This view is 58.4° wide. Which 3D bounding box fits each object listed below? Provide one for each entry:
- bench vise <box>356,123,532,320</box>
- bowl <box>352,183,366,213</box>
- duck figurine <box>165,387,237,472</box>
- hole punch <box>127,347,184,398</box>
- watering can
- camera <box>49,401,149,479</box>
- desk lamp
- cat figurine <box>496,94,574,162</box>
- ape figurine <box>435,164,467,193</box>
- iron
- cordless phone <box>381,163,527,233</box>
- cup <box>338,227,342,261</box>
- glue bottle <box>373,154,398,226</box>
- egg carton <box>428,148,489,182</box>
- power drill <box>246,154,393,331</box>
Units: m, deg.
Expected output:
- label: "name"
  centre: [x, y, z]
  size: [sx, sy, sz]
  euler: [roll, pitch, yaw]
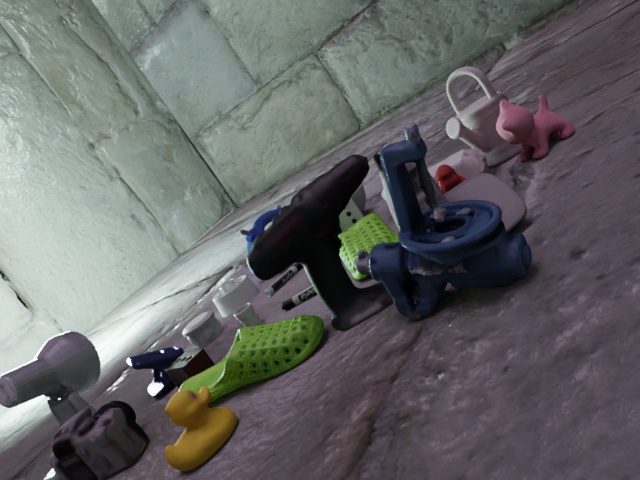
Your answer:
- label: "bench vise"
  centre: [0.111, -0.014, 0.678]
  size: [0.207, 0.220, 0.121]
  euler: [-30, 13, 21]
- label: "bowl"
  centre: [0.052, -0.067, 1.406]
  size: [0.167, 0.075, 0.167]
  euler: [-33, 12, 8]
- label: "duck figurine"
  centre: [-0.170, 0.242, 0.755]
  size: [0.077, 0.086, 0.105]
  euler: [-19, 19, 50]
- label: "hole punch"
  centre: [-0.315, 0.243, 1.129]
  size: [0.101, 0.091, 0.108]
  euler: [-40, 13, -25]
- label: "watering can"
  centre: [0.311, -0.243, 1.109]
  size: [0.100, 0.194, 0.173]
  euler: [-25, 15, 36]
- label: "camera"
  centre: [-0.352, 0.312, 0.933]
  size: [0.143, 0.101, 0.137]
  euler: [-30, 13, 19]
- label: "desk lamp"
  centre: [-0.469, 0.295, 1.040]
  size: [0.117, 0.214, 0.203]
  euler: [-29, 13, 21]
- label: "cat figurine"
  centre: [0.362, -0.204, 1.002]
  size: [0.128, 0.118, 0.067]
  euler: [-38, 12, -15]
- label: "ape figurine"
  centre: [0.224, -0.085, 0.966]
  size: [0.077, 0.092, 0.076]
  euler: [-27, 14, 30]
- label: "iron"
  centre: [-0.106, -0.021, 1.488]
  size: [0.118, 0.141, 0.259]
  euler: [-25, 15, 38]
- label: "cordless phone"
  centre: [0.179, -0.066, 0.785]
  size: [0.148, 0.185, 0.094]
  euler: [-36, 12, -9]
- label: "cup"
  centre: [0.011, 0.004, 1.184]
  size: [0.092, 0.095, 0.117]
  euler: [-35, 12, -5]
- label: "glue bottle"
  centre: [0.135, -0.067, 0.937]
  size: [0.037, 0.173, 0.078]
  euler: [-41, 14, -29]
- label: "egg carton"
  centre: [0.243, -0.110, 1.070]
  size: [0.150, 0.069, 0.107]
  euler: [-28, 13, 27]
- label: "power drill"
  centre: [0.019, 0.016, 0.836]
  size: [0.229, 0.208, 0.075]
  euler: [-32, 12, 11]
